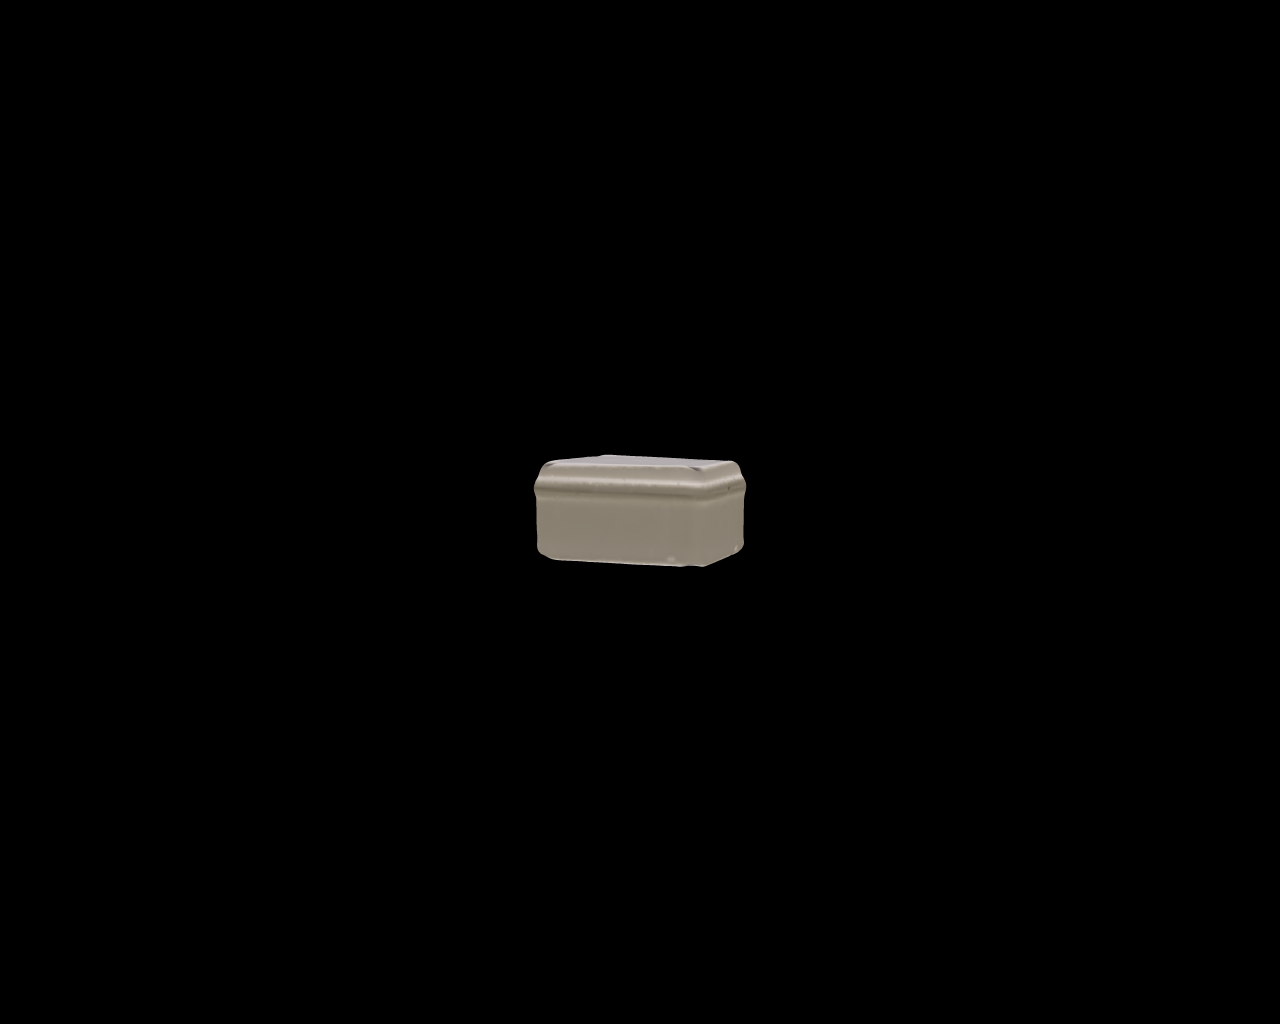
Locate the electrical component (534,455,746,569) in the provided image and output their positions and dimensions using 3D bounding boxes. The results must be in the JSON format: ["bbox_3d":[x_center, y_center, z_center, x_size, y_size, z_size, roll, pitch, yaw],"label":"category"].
[{"bbox_3d":[0.001,-0.003,0.650,0.113,0.057,0.078,3,8,26],"label":"electrical component"}]
